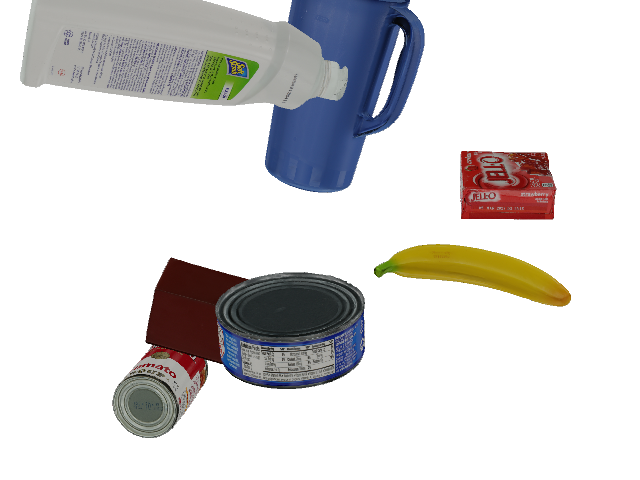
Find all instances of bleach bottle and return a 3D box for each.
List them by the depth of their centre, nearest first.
[{"bbox_3d":[-0.103,-0.146,0.846,0.250,0.068,0.103,10,-31,-16],"label":"bleach bottle"}]

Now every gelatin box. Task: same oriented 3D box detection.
[{"bbox_3d":[0.151,-0.046,0.871,0.073,0.030,0.089,2,24,7],"label":"gelatin box"}]

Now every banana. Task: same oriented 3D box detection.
[{"bbox_3d":[0.157,0.035,1.097,0.198,0.037,0.069,7,37,10],"label":"banana"}]

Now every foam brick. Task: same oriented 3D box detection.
[{"bbox_3d":[-0.089,0.056,0.822,0.078,0.051,0.053,16,27,1],"label":"foam brick"}]

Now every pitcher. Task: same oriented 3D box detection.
[{"bbox_3d":[0.019,-0.179,1.232,0.145,0.243,0.149,9,23,-12],"label":"pitcher"}]

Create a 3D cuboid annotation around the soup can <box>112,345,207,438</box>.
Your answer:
[{"bbox_3d":[-0.159,0.145,1.064,0.068,0.068,0.102,0,16,11],"label":"soup can"}]

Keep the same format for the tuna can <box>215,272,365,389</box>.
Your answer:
[{"bbox_3d":[-0.017,0.051,0.614,0.086,0.034,0.086,-2,23,1],"label":"tuna can"}]
